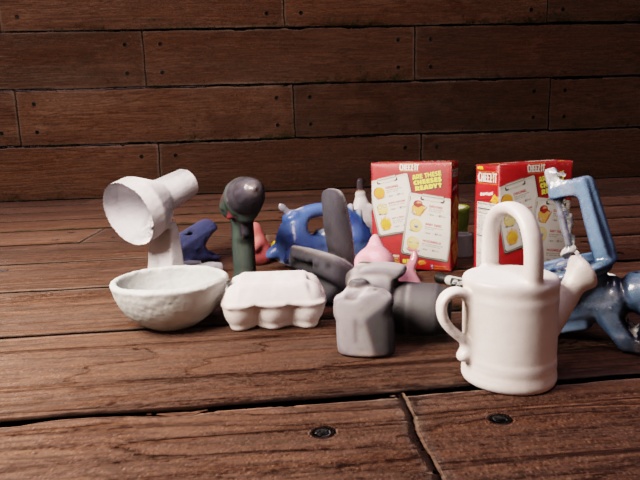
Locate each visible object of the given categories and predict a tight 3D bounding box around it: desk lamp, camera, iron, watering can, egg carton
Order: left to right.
[{"bbox_3d":[-0.294,-0.023,1.085,0.117,0.213,0.204,4,12,30],"label":"desk lamp"},{"bbox_3d":[-0.066,0.087,0.837,0.150,0.069,0.107,-2,10,-3],"label":"egg carton"},{"bbox_3d":[0.020,-0.015,1.187,0.259,0.141,0.118,-8,12,-32],"label":"iron"},{"bbox_3d":[0.098,0.083,0.741,0.136,0.101,0.143,1,11,17],"label":"camera"},{"bbox_3d":[0.210,0.054,0.615,0.173,0.194,0.100,-9,12,-34],"label":"watering can"}]

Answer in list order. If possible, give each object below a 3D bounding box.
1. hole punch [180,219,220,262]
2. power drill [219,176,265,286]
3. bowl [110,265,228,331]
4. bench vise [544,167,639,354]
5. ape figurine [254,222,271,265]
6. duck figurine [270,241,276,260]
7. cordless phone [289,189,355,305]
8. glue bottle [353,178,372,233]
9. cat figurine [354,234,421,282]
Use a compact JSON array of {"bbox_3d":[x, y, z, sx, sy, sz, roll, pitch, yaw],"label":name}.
[{"bbox_3d":[-0.283,0.003,1.281,0.101,0.091,0.108,-8,12,-30],"label":"hole punch"},{"bbox_3d":[-0.127,-0.007,0.978,0.076,0.208,0.229,-5,11,-18],"label":"power drill"},{"bbox_3d":[-0.217,0.089,0.837,0.167,0.075,0.167,-2,10,1],"label":"bowl"},{"bbox_3d":[0.347,0.019,0.715,0.207,0.220,0.122,0,11,13],"label":"bench vise"},{"bbox_3d":[-0.142,0.007,1.234,0.076,0.092,0.078,-1,10,2],"label":"ape figurine"},{"bbox_3d":[-0.068,-0.002,1.289,0.105,0.086,0.077,-11,13,-40],"label":"duck figurine"},{"bbox_3d":[0.009,0.003,0.961,0.094,0.185,0.147,-10,13,-38],"label":"cordless phone"},{"bbox_3d":[0.094,-0.053,1.295,0.078,0.173,0.037,-3,10,-4],"label":"glue bottle"},{"bbox_3d":[0.103,0.049,0.882,0.128,0.118,0.067,-7,12,-28],"label":"cat figurine"}]
